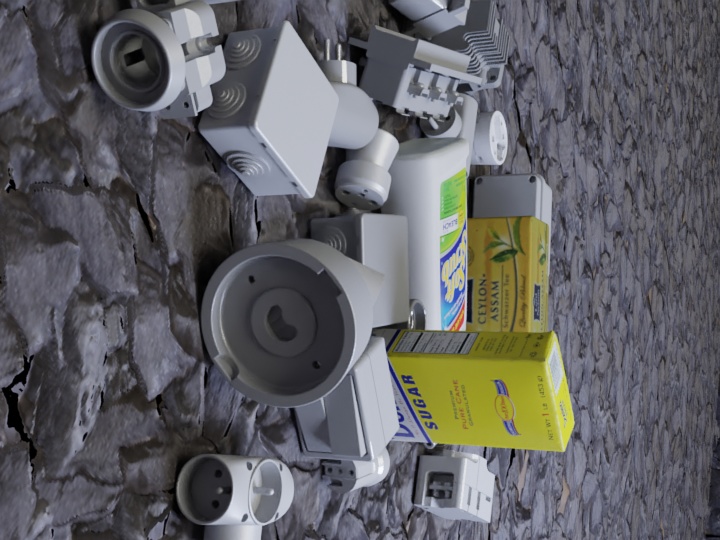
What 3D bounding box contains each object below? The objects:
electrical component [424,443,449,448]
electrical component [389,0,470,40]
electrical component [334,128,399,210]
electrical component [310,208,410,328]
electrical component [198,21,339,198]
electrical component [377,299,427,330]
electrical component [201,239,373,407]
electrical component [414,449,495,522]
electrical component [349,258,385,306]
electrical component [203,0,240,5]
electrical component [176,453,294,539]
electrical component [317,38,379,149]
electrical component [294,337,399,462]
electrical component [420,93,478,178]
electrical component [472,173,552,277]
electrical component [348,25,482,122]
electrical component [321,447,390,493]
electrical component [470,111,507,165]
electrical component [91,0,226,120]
[{"bbox_3d":[0.078,0.154,1.033,0.061,0.035,0.035,-31,117,-57],"label":"electrical component"},{"bbox_3d":[0.068,-0.284,0.988,0.063,0.079,0.121,29,62,-36],"label":"electrical component"},{"bbox_3d":[0.005,-0.082,0.877,0.045,0.045,0.055,49,47,-53],"label":"electrical component"},{"bbox_3d":[0.000,0.000,0.860,0.100,0.048,0.099,-3,92,-64],"label":"electrical component"},{"bbox_3d":[-0.062,-0.107,0.737,0.099,0.048,0.099,51,45,-52],"label":"electrical component"},{"bbox_3d":[0.029,0.045,0.921,0.040,0.046,0.040,3,86,-64],"label":"electrical component"},{"bbox_3d":[-0.043,0.030,0.711,0.060,0.108,0.108,-29,116,-68],"label":"electrical component"},{"bbox_3d":[0.093,0.208,1.043,0.089,0.050,0.055,40,54,-57],"label":"electrical component"},{"bbox_3d":[-0.028,0.006,0.784,0.043,0.081,0.043,-155,-90,-85],"label":"electrical component"},{"bbox_3d":[-0.066,-0.238,0.716,0.150,0.062,0.089,-47,130,-55],"label":"electrical component"},{"bbox_3d":[-0.081,0.160,0.696,0.077,0.044,0.079,23,70,-62],"label":"electrical component"},{"bbox_3d":[-0.021,-0.137,0.827,0.077,0.043,0.079,5,84,-64],"label":"electrical component"},{"bbox_3d":[-0.015,0.092,0.812,0.061,0.062,0.096,-42,126,-57],"label":"electrical component"},{"bbox_3d":[0.082,-0.136,1.038,0.079,0.043,0.077,41,53,-56],"label":"electrical component"},{"bbox_3d":[0.163,-0.045,1.162,0.057,0.078,0.113,23,69,-65],"label":"electrical component"},{"bbox_3d":[0.047,-0.169,0.941,0.121,0.079,0.063,-8,118,-64],"label":"electrical component"},{"bbox_3d":[-0.004,0.156,0.860,0.046,0.040,0.040,-9,97,-58],"label":"electrical component"},{"bbox_3d":[0.122,-0.135,1.114,0.055,0.047,0.055,4,86,-64],"label":"electrical component"},{"bbox_3d":[-0.117,-0.123,0.617,0.057,0.058,0.078,-46,130,-59],"label":"electrical component"}]
